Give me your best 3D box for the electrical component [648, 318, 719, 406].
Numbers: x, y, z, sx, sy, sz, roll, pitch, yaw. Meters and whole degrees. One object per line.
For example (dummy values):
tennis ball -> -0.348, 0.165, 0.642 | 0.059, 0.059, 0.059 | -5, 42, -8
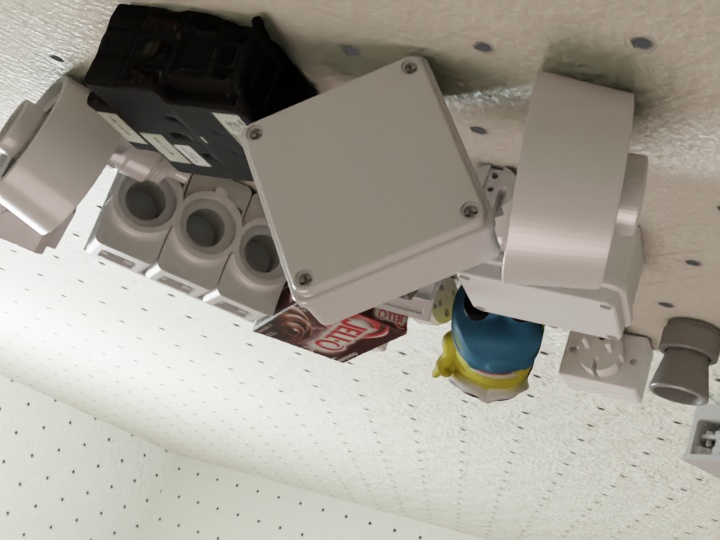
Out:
electrical component -> 0.247, 0.070, 0.816 | 0.045, 0.055, 0.045 | 17, 163, 5

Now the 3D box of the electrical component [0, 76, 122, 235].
electrical component -> -0.220, -0.086, 0.755 | 0.060, 0.108, 0.108 | 35, 158, -26

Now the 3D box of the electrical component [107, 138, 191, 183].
electrical component -> -0.153, -0.084, 0.791 | 0.062, 0.043, 0.043 | 25, 162, -24

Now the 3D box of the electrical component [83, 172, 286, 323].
electrical component -> -0.128, -0.030, 0.853 | 0.150, 0.089, 0.062 | 25, 163, -18

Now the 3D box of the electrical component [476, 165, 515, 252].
electrical component -> 0.086, -0.040, 0.679 | 0.040, 0.040, 0.046 | 11, 155, 25

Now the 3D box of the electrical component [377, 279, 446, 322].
electrical component -> 0.041, -0.009, 0.764 | 0.042, 0.081, 0.064 | 16, -168, 14

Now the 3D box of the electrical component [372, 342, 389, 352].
electrical component -> -0.015, 0.044, 1.034 | 0.066, 0.047, 0.077 | 31, 160, -34

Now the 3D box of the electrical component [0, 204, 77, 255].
electrical component -> -0.260, -0.069, 0.879 | 0.061, 0.096, 0.061 | 25, 133, -19

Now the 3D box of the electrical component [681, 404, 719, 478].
electrical component -> 0.370, 0.152, 0.931 | 0.089, 0.061, 0.150 | 26, 162, -23

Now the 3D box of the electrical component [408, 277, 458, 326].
electrical component -> 0.049, 0.023, 0.904 | 0.055, 0.045, 0.045 | 4, 157, 39

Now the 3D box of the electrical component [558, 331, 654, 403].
electrical component -> 0.200, 0.071, 0.884 | 0.066, 0.047, 0.076 | 11, 161, 26

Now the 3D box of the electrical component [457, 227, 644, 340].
electrical component -> 0.128, 0.000, 0.722 | 0.113, 0.057, 0.078 | 12, 162, 22

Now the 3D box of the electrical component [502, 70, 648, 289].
electrical component -> 0.110, -0.041, 0.537 | 0.060, 0.108, 0.108 | 10, 162, 9

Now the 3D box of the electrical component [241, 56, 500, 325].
electrical component -> 0.006, -0.042, 0.573 | 0.109, 0.108, 0.056 | -22, 157, 5
